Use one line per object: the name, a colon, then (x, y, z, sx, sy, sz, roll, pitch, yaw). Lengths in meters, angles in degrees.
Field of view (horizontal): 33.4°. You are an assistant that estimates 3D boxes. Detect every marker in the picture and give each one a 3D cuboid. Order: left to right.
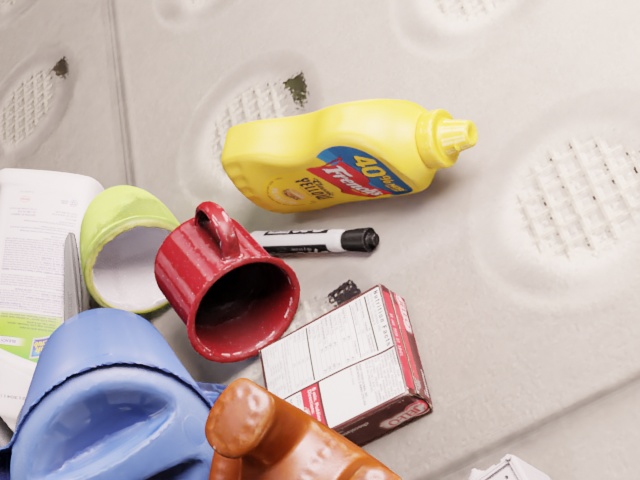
marker: (-0.005, 0.001, 0.823, 0.121, 0.020, 0.020, -1, 65, 39)

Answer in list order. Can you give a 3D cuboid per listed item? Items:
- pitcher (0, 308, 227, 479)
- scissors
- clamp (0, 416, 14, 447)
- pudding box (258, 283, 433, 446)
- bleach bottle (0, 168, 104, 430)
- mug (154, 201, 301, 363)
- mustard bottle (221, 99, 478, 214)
pitcher: (-0.133, 0.121, 0.740, 0.145, 0.149, 0.243, -47, 15, -3)
scissors: (-0.223, 0.097, 0.893, 0.096, 0.016, 0.202, -21, 70, -4)
clamp: (-0.197, 0.181, 0.775, 0.039, 0.120, 0.172, -45, 56, 9)
pudding box: (0.015, 0.095, 0.738, 0.114, 0.039, 0.090, -29, 50, 22)
bleach bottle: (-0.257, 0.065, 0.943, 0.102, 0.068, 0.251, 5, 71, 5)
mug: (-0.075, 0.023, 0.802, 0.093, 0.117, 0.082, -23, 41, -21)
mustard bottle: (0.027, -0.063, 0.779, 0.192, 0.096, 0.058, -8, 60, 37)
